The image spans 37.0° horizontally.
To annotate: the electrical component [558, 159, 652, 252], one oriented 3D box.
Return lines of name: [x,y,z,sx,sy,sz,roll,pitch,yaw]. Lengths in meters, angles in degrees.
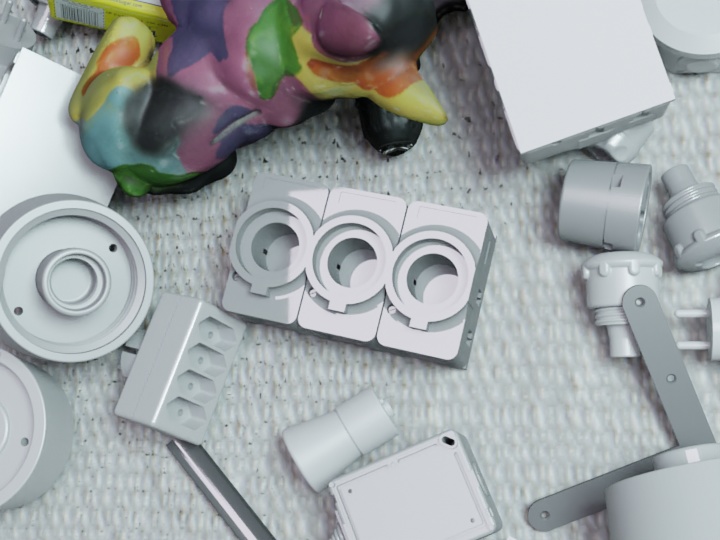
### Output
electrical component: [0.148,-0.039,0.649,0.047,0.055,0.055,10,80,18]

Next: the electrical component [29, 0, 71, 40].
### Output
electrical component: [-0.215,-0.196,0.769,0.043,0.043,0.062,22,85,16]

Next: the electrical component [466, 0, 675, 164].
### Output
electrical component: [0.112,-0.148,0.624,0.089,0.062,0.150,-19,85,10]

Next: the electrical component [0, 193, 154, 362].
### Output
electrical component: [-0.180,0.006,0.663,0.108,0.060,0.108,-1,93,-24]

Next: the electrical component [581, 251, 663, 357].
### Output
electrical component: [0.156,0.021,0.639,0.048,0.048,0.062,-2,84,12]

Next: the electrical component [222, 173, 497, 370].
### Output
electrical component: [0.000,0.000,0.668,0.150,0.062,0.089,12,81,15]

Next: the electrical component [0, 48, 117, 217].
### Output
electrical component: [-0.215,-0.056,0.713,0.089,0.062,0.150,24,82,-23]

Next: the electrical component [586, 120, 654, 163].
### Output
electrical component: [0.168,-0.095,0.666,0.035,0.035,0.061,36,85,17]

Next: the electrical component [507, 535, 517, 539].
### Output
electrical component: [0.075,0.184,0.614,0.048,0.055,0.066,27,85,17]

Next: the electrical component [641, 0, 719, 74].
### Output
electrical component: [0.211,-0.162,0.663,0.080,0.051,0.080,-3,77,12]

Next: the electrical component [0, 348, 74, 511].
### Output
electrical component: [-0.239,0.105,0.698,0.108,0.060,0.108,-3,77,12]

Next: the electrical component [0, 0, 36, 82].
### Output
electrical component: [-0.252,-0.152,0.756,0.077,0.044,0.079,50,129,17]

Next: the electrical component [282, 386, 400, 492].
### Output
electrical component: [-0.009,0.101,0.659,0.065,0.044,0.044,-32,73,-1]

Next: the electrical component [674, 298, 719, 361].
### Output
electrical component: [0.223,0.034,0.620,0.079,0.043,0.077,-1,78,12]

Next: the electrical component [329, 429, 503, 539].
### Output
electrical component: [0.028,0.141,0.631,0.096,0.061,0.061,-24,74,6]

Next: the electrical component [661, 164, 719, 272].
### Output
electrical component: [0.201,-0.033,0.641,0.048,0.048,0.062,-23,67,7]

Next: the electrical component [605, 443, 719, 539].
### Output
electrical component: [0.184,0.127,0.578,0.108,0.108,0.060,-12,69,10]

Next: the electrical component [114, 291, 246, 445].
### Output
electrical component: [-0.127,0.059,0.690,0.076,0.047,0.083,9,73,38]
